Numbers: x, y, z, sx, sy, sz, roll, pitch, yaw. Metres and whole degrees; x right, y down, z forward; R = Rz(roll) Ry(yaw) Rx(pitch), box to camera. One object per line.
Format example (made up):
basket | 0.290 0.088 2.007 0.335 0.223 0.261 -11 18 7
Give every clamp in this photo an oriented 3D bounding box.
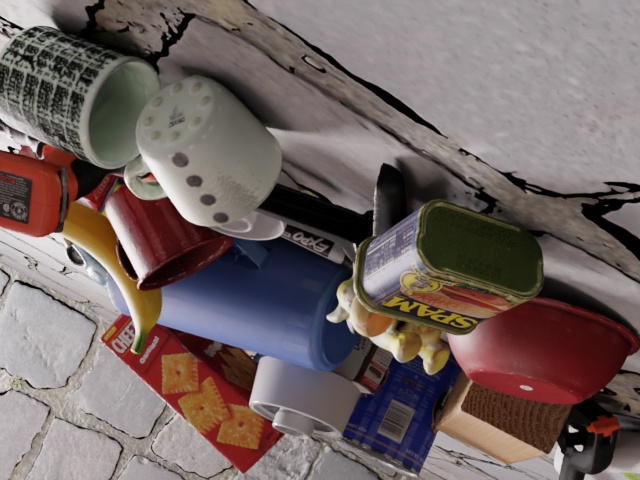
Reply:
clamp | 0.034 -0.005 0.816 0.165 0.036 0.209 6 159 37
clamp | 0.261 0.199 1.110 0.172 0.039 0.120 106 144 -59

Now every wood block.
wood block | 0.182 0.157 1.049 0.091 0.090 0.206 25 167 6

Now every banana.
banana | -0.209 0.013 0.995 0.198 0.069 0.037 49 158 -6

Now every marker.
marker | -0.006 0.001 0.970 0.121 0.020 0.020 26 167 3

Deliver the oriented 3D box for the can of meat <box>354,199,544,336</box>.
can of meat | 0.087 0.019 0.718 0.102 0.057 0.084 17 153 -21

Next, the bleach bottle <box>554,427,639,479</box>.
bleach bottle | 0.343 0.235 1.098 0.102 0.068 0.251 29 164 -10

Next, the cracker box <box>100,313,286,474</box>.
cracker box | -0.124 0.152 1.202 0.214 0.072 0.164 43 -173 7

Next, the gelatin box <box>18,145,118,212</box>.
gelatin box | -0.224 -0.077 0.974 0.089 0.073 0.030 24 165 15

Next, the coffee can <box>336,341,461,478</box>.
coffee can | 0.092 0.177 1.184 0.103 0.140 0.103 25 167 6

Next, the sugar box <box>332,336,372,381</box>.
sugar box | 0.002 0.100 1.166 0.048 0.093 0.176 29 167 -23

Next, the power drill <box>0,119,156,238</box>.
power drill | -0.221 -0.069 0.838 0.184 0.057 0.187 14 -157 13

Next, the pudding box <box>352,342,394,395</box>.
pudding box | 0.043 0.120 1.171 0.039 0.090 0.114 32 166 -16

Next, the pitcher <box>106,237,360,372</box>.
pitcher | -0.081 0.038 1.043 0.243 0.145 0.149 16 -170 26

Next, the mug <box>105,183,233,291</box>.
mug | -0.143 -0.007 0.945 0.117 0.093 0.081 -38 76 41

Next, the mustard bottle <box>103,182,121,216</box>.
mustard bottle | -0.213 -0.025 1.180 0.191 0.058 0.096 28 162 -7

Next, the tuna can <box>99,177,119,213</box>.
tuna can | -0.226 -0.052 1.048 0.033 0.086 0.086 26 167 -2

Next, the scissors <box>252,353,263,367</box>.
scissors | -0.019 0.163 1.212 0.096 0.016 0.201 18 167 21

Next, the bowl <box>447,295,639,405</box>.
bowl | 0.166 0.091 0.842 0.162 0.055 0.162 14 164 4
